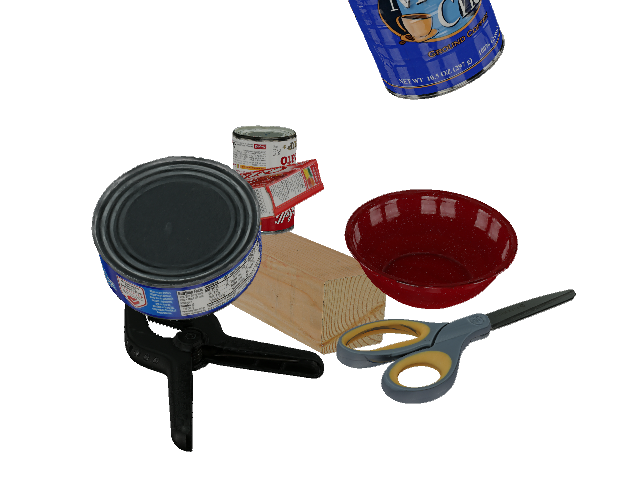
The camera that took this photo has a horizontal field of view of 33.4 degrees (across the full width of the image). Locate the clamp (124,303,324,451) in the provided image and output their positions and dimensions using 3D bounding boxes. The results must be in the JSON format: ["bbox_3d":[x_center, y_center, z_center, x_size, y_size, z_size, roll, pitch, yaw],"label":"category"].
[{"bbox_3d":[-0.110,0.102,1.005,0.164,0.036,0.210,-19,39,-30],"label":"clamp"}]

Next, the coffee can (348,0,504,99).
[{"bbox_3d":[0.071,-0.195,0.816,0.103,0.140,0.103,-19,36,14],"label":"coffee can"}]

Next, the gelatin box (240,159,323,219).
[{"bbox_3d":[-0.054,-0.038,0.874,0.089,0.030,0.073,-7,15,37],"label":"gelatin box"}]

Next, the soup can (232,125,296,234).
[{"bbox_3d":[-0.060,-0.064,1.110,0.068,0.102,0.068,2,17,-1],"label":"soup can"}]

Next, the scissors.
[{"bbox_3d":[0.113,0.074,0.767,0.201,0.016,0.096,-7,32,-13],"label":"scissors"}]

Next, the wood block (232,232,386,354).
[{"bbox_3d":[-0.020,0.058,1.289,0.090,0.090,0.206,-7,18,-35],"label":"wood block"}]

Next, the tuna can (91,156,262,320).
[{"bbox_3d":[-0.073,-0.002,0.553,0.086,0.086,0.034,0,-38,1],"label":"tuna can"}]

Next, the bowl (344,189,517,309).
[{"bbox_3d":[0.103,0.016,1.011,0.162,0.055,0.162,1,36,-1],"label":"bowl"}]
